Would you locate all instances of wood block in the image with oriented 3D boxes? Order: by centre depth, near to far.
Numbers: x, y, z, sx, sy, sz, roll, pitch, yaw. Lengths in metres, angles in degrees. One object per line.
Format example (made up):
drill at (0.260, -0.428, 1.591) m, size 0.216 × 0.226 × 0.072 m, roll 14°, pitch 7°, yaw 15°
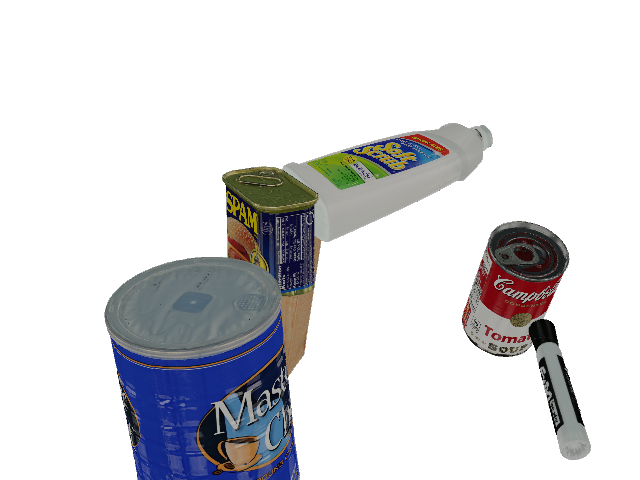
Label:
wood block at (-0.062, 0.068, 1.441) m, size 0.090 × 0.206 × 0.090 m, roll 13°, pitch 21°, yaw 11°

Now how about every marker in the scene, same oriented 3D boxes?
marker at (0.157, 0.094, 0.707) m, size 0.020 × 0.020 × 0.121 m, roll 0°, pitch 36°, yaw -1°

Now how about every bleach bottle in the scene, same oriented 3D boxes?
bleach bottle at (0.086, -0.083, 1.220) m, size 0.250 × 0.068 × 0.103 m, roll -23°, pitch 44°, yaw -24°

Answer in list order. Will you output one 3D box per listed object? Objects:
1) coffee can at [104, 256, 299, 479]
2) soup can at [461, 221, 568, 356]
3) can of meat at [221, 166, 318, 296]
coffee can at (-0.069, 0.095, 0.650) m, size 0.103 × 0.140 × 0.103 m, roll -4°, pitch 28°, yaw 2°
soup can at (0.164, 0.043, 0.914) m, size 0.068 × 0.068 × 0.102 m, roll 6°, pitch -45°, yaw -6°
can of meat at (-0.044, -0.008, 0.910) m, size 0.057 × 0.084 × 0.102 m, roll -11°, pitch 24°, yaw -25°
